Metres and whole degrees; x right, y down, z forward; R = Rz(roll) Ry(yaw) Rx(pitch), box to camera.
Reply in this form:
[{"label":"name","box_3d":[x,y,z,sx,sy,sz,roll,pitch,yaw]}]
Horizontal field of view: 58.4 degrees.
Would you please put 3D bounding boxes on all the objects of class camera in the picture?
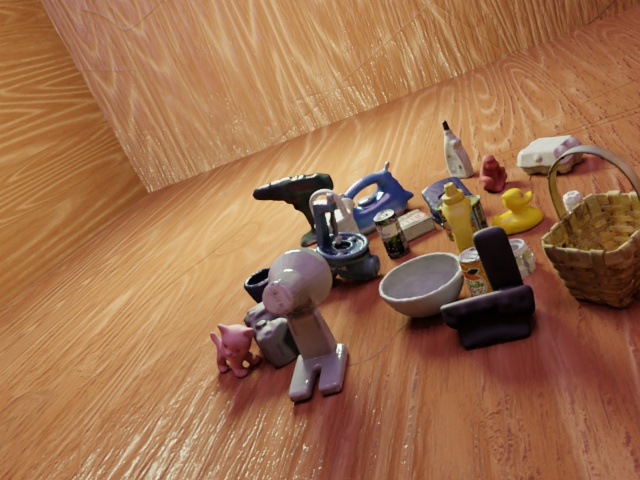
[{"label":"camera","box_3d":[-0.075,0.169,1.173,0.137,0.101,0.142,-30,20,-13]}]

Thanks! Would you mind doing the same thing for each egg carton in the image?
[{"label":"egg carton","box_3d":[0.572,-0.210,1.430,0.107,0.069,0.149,-36,22,-29]}]

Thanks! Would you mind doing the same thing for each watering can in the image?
[{"label":"watering can","box_3d":[0.039,-0.043,1.440,0.100,0.194,0.173,-19,21,16]}]

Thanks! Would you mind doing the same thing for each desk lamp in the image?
[{"label":"desk lamp","box_3d":[-0.029,0.138,1.028,0.117,0.214,0.203,-19,20,15]}]

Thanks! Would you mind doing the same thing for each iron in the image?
[{"label":"iron","box_3d":[0.122,-0.103,1.575,0.259,0.142,0.118,-31,21,-16]}]

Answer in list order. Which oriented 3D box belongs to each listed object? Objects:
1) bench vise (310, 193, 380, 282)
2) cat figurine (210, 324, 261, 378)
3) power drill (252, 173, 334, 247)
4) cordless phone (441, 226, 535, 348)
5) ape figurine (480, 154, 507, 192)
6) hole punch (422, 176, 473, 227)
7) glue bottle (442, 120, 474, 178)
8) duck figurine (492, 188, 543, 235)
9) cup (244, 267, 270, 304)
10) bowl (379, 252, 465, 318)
[{"label":"bench vise","box_3d":[0.010,0.010,1.301,0.207,0.220,0.121,-19,21,15]},{"label":"cat figurine","box_3d":[-0.177,0.211,1.159,0.127,0.118,0.067,-3,29,46]},{"label":"power drill","box_3d":[-0.054,-0.092,1.654,0.229,0.209,0.075,-22,20,8]},{"label":"cordless phone","box_3d":[0.255,0.068,0.916,0.147,0.185,0.094,-19,21,16]},{"label":"ape figurine","box_3d":[0.438,-0.175,1.463,0.078,0.092,0.076,-29,20,-12]},{"label":"hole punch","box_3d":[0.318,-0.097,1.405,0.108,0.091,0.101,-25,20,-2]},{"label":"glue bottle","box_3d":[0.380,-0.259,1.625,0.037,0.173,0.078,-33,22,-23]},{"label":"duck figurine","box_3d":[0.414,-0.067,1.223,0.104,0.086,0.077,-22,20,8]},{"label":"cup","box_3d":[-0.113,0.118,1.356,0.091,0.095,0.118,-4,28,45]},{"label":"bowl","box_3d":[0.200,0.096,1.076,0.167,0.075,0.167,-22,20,9]}]
